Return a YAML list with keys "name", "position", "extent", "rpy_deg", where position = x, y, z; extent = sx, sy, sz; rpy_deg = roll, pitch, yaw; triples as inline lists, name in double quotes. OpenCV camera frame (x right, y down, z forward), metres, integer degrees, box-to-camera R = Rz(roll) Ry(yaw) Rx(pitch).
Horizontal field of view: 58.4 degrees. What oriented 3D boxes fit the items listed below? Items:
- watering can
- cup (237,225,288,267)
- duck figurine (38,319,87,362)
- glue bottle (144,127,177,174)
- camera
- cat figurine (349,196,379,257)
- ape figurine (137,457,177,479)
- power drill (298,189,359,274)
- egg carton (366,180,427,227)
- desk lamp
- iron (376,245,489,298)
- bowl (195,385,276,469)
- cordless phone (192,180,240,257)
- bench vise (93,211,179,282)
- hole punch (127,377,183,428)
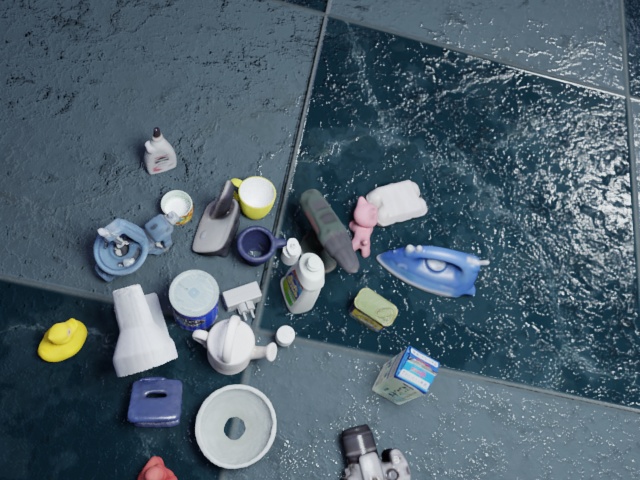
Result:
- name: "watering can"
  position: [-0.180, 0.218, 1.213]
  extent: [0.173, 0.194, 0.101]
  rpy_deg: [-5, 68, -13]
- name: "cup"
  position: [-0.139, 0.023, 1.357]
  extent: [0.118, 0.095, 0.091]
  rpy_deg: [-6, 69, -13]
- name: "duck figurine"
  position: [-0.547, 0.206, 1.205]
  extent: [0.077, 0.086, 0.105]
  rpy_deg: [44, 67, 9]
- name: "glue bottle"
  position: [-0.385, -0.218, 1.367]
  extent: [0.078, 0.173, 0.037]
  rpy_deg: [-25, 74, -19]
- name: "camera"
  position: [0.109, 0.463, 1.219]
  extent: [0.143, 0.100, 0.137]
  rpy_deg: [-10, 70, -15]
- name: "cat figurine"
  position: [0.111, -0.036, 1.419]
  extent: [0.067, 0.117, 0.128]
  rpy_deg: [10, 66, -7]
- name: "ape figurine"
  position: [-0.325, 0.470, 1.135]
  extent: [0.076, 0.092, 0.078]
  rpy_deg: [-6, 69, -13]
- name: "power drill"
  position: [0.012, 0.005, 1.332]
  extent: [0.076, 0.208, 0.229]
  rpy_deg: [-22, 73, -19]
- name: "egg carton"
  position: [0.198, -0.095, 1.488]
  extent: [0.150, 0.069, 0.107]
  rpy_deg: [-16, 72, -17]
- name: "desk lamp"
  position: [-0.372, 0.187, 1.177]
  extent: [0.118, 0.213, 0.203]
  rpy_deg: [-16, 72, -17]
- name: "iron"
  position: [0.277, 0.052, 1.402]
  extent: [0.258, 0.141, 0.118]
  rpy_deg: [13, 66, -5]
- name: "bowl"
  position: [-0.177, 0.393, 1.206]
  extent: [0.167, 0.074, 0.167]
  rpy_deg: [4, 67, -9]
- name: "cordless phone"
  position: [-0.236, -0.049, 1.319]
  extent: [0.094, 0.185, 0.147]
  rpy_deg: [14, 66, -5]
- name: "bench vise"
  position: [-0.413, -0.016, 1.251]
  extent: [0.121, 0.219, 0.208]
  rpy_deg: [33, 65, 4]
- name: "hole punch"
  position: [-0.342, 0.334, 1.189]
  extent: [0.109, 0.091, 0.101]
  rpy_deg: [1, 67, -10]
